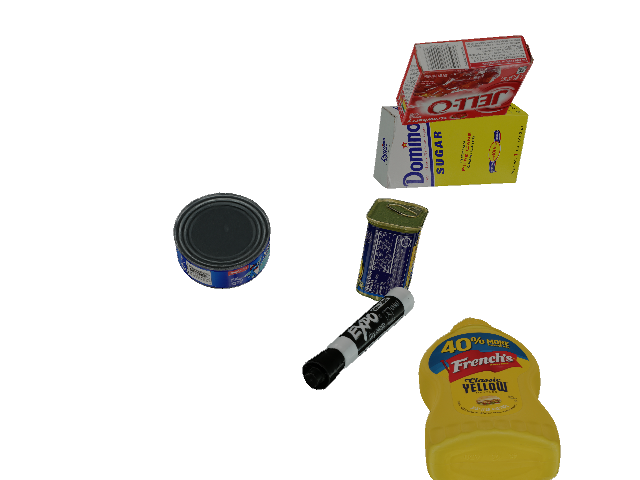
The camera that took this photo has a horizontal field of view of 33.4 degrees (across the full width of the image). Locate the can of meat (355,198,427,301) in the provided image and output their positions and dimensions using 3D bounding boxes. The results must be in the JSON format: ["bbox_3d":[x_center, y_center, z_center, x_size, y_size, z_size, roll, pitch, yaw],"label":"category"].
[{"bbox_3d":[0.073,0.010,1.105,0.057,0.084,0.102,12,17,8],"label":"can of meat"}]

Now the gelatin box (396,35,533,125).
[{"bbox_3d":[0.109,-0.121,0.817,0.089,0.030,0.073,-6,-24,-11],"label":"gelatin box"}]

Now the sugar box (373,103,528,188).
[{"bbox_3d":[0.155,-0.113,1.275,0.176,0.093,0.048,-5,27,-21],"label":"sugar box"}]

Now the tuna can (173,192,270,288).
[{"bbox_3d":[-0.087,0.001,0.954,0.086,0.086,0.034,0,-37,-2],"label":"tuna can"}]

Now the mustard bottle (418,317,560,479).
[{"bbox_3d":[0.127,0.117,0.842,0.096,0.058,0.191,-4,26,4],"label":"mustard bottle"}]

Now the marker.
[{"bbox_3d":[0.024,0.060,0.661,0.020,0.020,0.120,0,20,32],"label":"marker"}]
